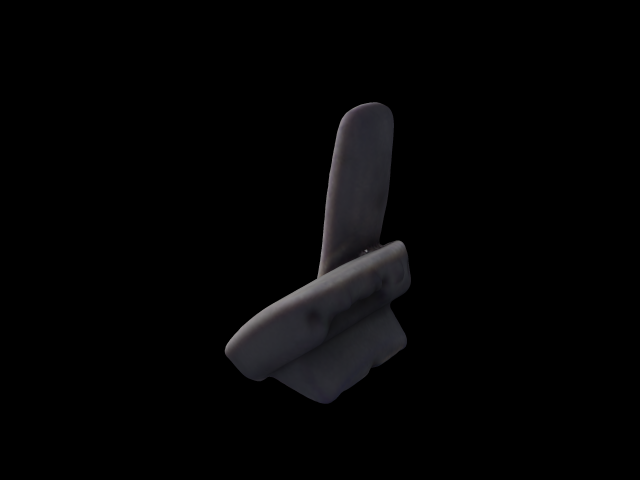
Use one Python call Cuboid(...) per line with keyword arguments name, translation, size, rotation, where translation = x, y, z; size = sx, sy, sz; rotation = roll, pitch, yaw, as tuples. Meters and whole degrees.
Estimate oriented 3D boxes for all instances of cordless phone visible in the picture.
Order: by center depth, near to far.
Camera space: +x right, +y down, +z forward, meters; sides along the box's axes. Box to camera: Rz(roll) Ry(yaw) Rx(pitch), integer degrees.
Cuboid(name="cordless phone", translation=(0.004, 0.001, 0.400), size=(0.093, 0.185, 0.148), rotation=(12, 23, 31))
